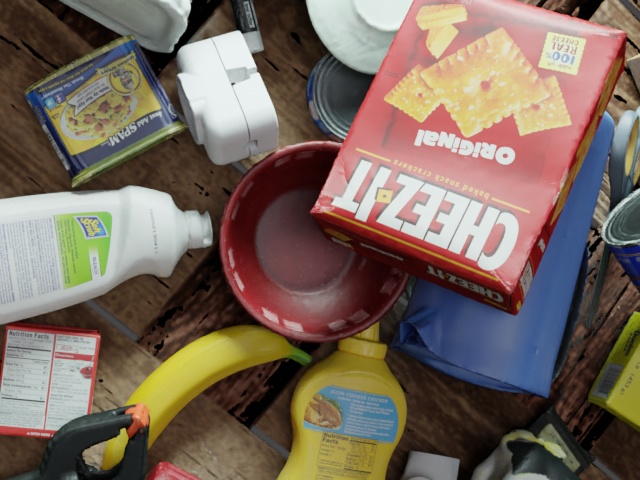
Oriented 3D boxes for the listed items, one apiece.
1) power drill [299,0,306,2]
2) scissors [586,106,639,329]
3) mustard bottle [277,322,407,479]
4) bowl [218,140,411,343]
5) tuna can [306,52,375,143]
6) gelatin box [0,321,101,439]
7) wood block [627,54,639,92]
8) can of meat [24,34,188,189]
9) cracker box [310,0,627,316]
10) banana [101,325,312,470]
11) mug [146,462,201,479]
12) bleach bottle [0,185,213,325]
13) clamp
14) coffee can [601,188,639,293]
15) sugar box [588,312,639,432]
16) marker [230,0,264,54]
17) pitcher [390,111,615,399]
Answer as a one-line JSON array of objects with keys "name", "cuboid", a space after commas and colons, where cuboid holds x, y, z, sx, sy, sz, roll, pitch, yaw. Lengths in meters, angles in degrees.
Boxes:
[{"name": "power drill", "cuboid": [-0.005, -0.286, 0.856, 0.184, 0.057, 0.187, 10, 86, -26]}, {"name": "scissors", "cuboid": [0.252, -0.025, 0.920, 0.016, 0.096, 0.202, 16, 86, 28]}, {"name": "mustard bottle", "cuboid": [0.020, 0.155, 0.881, 0.096, 0.058, 0.191, 12, 89, -11]}, {"name": "bowl", "cuboid": [-0.006, 0.001, 0.872, 0.162, 0.055, 0.162, 0, 92, -12]}, {"name": "tuna can", "cuboid": [0.032, -0.122, 0.888, 0.086, 0.034, 0.086, 0, 92, -12]}, {"name": "gelatin box", "cuboid": [-0.215, 0.111, 0.844, 0.073, 0.030, 0.089, 7, 91, -11]}, {"name": "wood block", "cuboid": [0.363, -0.086, 0.932, 0.090, 0.091, 0.206, -26, 97, -11]}, {"name": "can of meat", "cuboid": [-0.168, -0.101, 0.834, 0.102, 0.057, 0.084, -29, 96, -10]}, {"name": "cracker box", "cuboid": [0.112, -0.075, 0.797, 0.164, 0.072, 0.213, 22, 79, 20]}, {"name": "banana", "cuboid": [-0.102, 0.122, 0.864, 0.197, 0.037, 0.069, -30, 97, -10]}, {"name": "mug", "cuboid": [-0.116, 0.237, 0.847, 0.081, 0.093, 0.117, 31, 121, -7]}, {"name": "bleach bottle", "cuboid": [-0.208, 0.015, 0.824, 0.250, 0.068, 0.102, -8, 102, -14]}, {"name": "clamp", "cuboid": [-0.186, 0.200, 0.832, 0.171, 0.039, 0.120, -37, 111, 11]}, {"name": "coffee can", "cuboid": [0.310, 0.025, 0.871, 0.102, 0.103, 0.140, -39, 105, -9]}, {"name": "sugar box", "cuboid": [0.335, 0.149, 0.956, 0.176, 0.048, 0.093, 32, 84, -10]}, {"name": "marker", "cuboid": [-0.069, -0.212, 0.870, 0.020, 0.020, 0.121, -14, 95, -12]}, {"name": "pitcher", "cuboid": [0.163, 0.003, 0.881, 0.145, 0.149, 0.243, 18, 84, 8]}]
